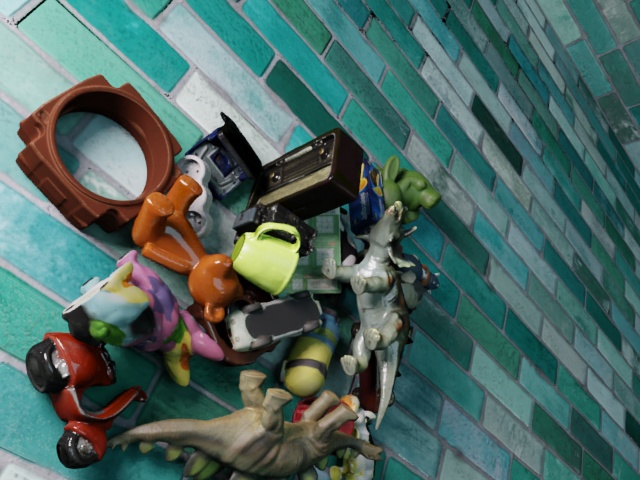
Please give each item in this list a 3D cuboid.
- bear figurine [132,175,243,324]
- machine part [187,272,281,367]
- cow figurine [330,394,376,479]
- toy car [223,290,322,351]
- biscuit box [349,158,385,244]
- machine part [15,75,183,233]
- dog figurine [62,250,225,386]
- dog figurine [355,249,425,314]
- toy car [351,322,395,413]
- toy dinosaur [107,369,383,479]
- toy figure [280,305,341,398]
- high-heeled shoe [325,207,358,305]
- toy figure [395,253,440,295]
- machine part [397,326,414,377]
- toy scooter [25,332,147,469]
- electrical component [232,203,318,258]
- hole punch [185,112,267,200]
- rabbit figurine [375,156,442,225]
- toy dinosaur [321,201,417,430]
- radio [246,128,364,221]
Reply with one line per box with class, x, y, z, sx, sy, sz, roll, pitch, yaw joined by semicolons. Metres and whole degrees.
bear figurine;-0.187;0.019;0.817;0.196;0.132;0.120;42;33;1
machine part;-0.143;0.129;0.928;0.179;0.056;0.179;16;65;-40
cow figurine;0.075;0.389;1.047;0.098;0.068;0.167;20;67;-44
toy car;-0.072;0.136;0.917;0.201;0.056;0.073;-9;76;-47
biscuit box;0.101;-0.088;1.177;0.059;0.063;0.203;39;33;-36
machine part;-0.325;-0.130;0.813;0.200;0.087;0.201;53;47;-18
dog figurine;-0.238;0.130;0.769;0.219;0.108;0.192;50;4;-19
dog figurine;0.145;0.093;1.208;0.172;0.121;0.190;47;4;19
toy car;0.110;0.252;1.109;0.053;0.089;0.202;17;65;-39
toy dinosaur;-0.101;0.315;0.840;0.471;0.105;0.198;20;88;-23
toy figure;-0.012;0.206;1.005;0.082;0.089;0.180;43;53;-17
high-heeled shoe;-0.002;-0.003;1.089;0.145;0.086;0.249;25;57;-33
toy figure;0.235;0.079;1.303;0.154;0.064;0.058;32;19;-38
machine part;0.176;0.240;1.213;0.084;0.039;0.139;46;48;-35
toy scooter;-0.309;0.201;0.735;0.135;0.075;0.183;-19;90;-51
electrical component;-0.090;-0.011;0.980;0.134;0.115;0.058;32;53;-33
hole punch;-0.171;-0.147;0.978;0.142;0.092;0.116;52;18;-16
rabbit figurine;0.187;-0.118;1.272;0.170;0.121;0.159;-17;82;-48
toy dinosaur;0.120;0.133;1.033;0.192;0.131;0.404;-9;94;-42
radio;-0.030;-0.107;0.988;0.073;0.230;0.131;37;51;-35
